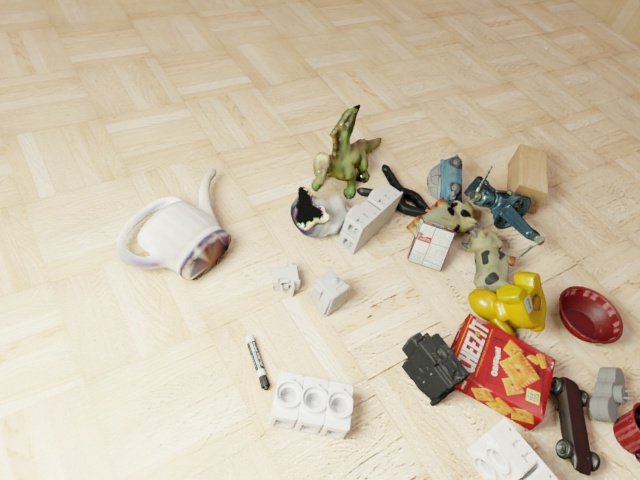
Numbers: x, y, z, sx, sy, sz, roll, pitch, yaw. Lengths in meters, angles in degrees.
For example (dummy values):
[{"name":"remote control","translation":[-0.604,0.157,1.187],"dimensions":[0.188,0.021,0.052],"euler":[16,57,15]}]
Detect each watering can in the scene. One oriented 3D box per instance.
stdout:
[{"name":"watering can","translation":[-0.302,-0.039,1.213],"dimensions":[0.226,0.101,0.354],"euler":[33,52,14]}]

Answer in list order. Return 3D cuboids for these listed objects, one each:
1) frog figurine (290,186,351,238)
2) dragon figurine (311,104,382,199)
[{"name":"frog figurine","translation":[0.004,-0.067,1.336],"dimensions":[0.138,0.122,0.159],"euler":[30,12,26]},{"name":"dragon figurine","translation":[0.087,-0.260,1.418],"dimensions":[0.123,0.237,0.418],"euler":[26,51,15]}]
